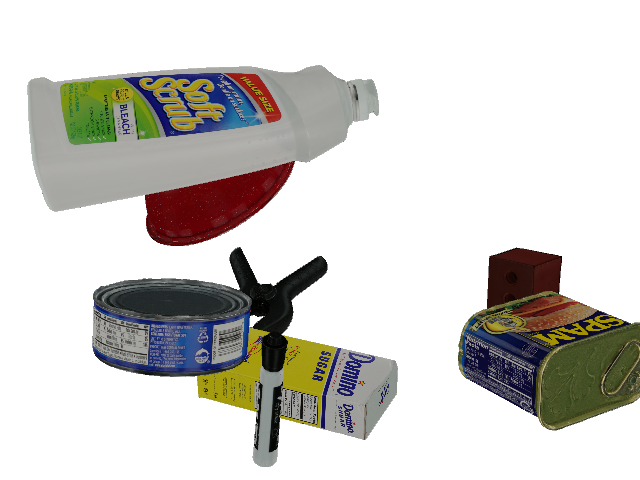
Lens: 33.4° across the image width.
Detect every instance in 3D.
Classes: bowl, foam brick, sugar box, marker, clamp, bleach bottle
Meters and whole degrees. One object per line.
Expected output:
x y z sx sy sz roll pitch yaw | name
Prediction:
-0.107 -0.069 1.001 0.162 0.055 0.162 -22 34 15 | bowl
0.195 0.051 1.026 0.053 0.078 0.051 12 19 41 | foam brick
-0.022 0.133 1.032 0.176 0.048 0.093 8 24 21 | sugar box
-0.037 0.117 0.786 0.020 0.121 0.020 4 33 -3 | marker
-0.055 0.066 1.244 0.120 0.039 0.171 -4 39 8 | clamp
-0.084 -0.090 0.790 0.250 0.102 0.068 -11 -38 -6 | bleach bottle

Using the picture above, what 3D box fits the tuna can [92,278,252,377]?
-0.081 0.046 0.582 0.086 0.034 0.086 4 10 -1 | tuna can

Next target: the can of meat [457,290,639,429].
0.155 0.076 0.711 0.101 0.057 0.084 -12 21 -30 | can of meat
